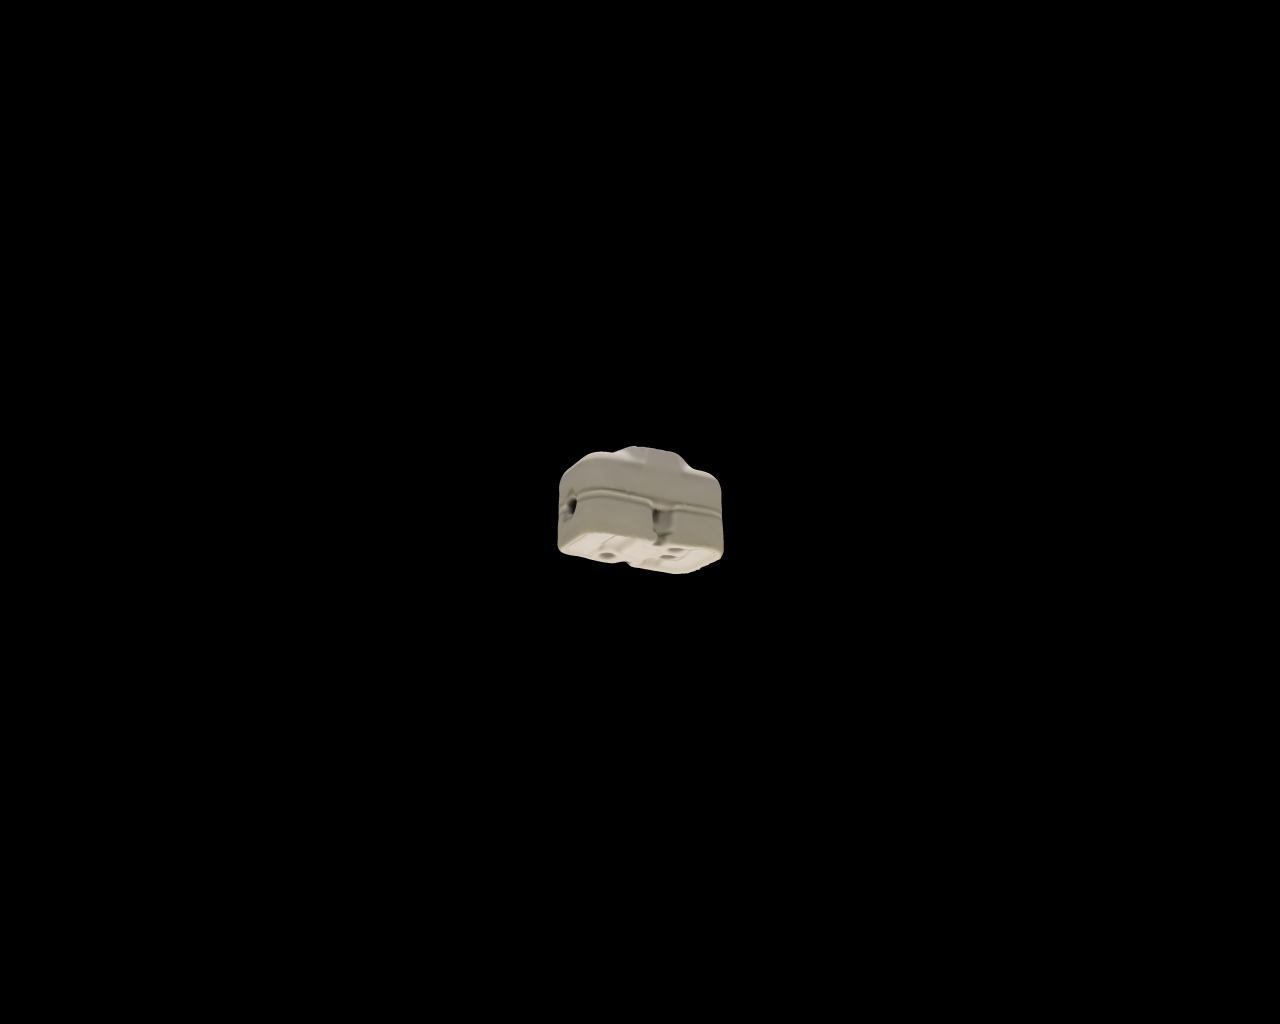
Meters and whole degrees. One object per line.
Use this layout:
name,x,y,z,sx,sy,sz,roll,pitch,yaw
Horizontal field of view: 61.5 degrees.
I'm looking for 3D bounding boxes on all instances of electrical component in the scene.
electrical component,0.001,-0.003,0.650,0.095,0.059,0.053,11,-23,-27
